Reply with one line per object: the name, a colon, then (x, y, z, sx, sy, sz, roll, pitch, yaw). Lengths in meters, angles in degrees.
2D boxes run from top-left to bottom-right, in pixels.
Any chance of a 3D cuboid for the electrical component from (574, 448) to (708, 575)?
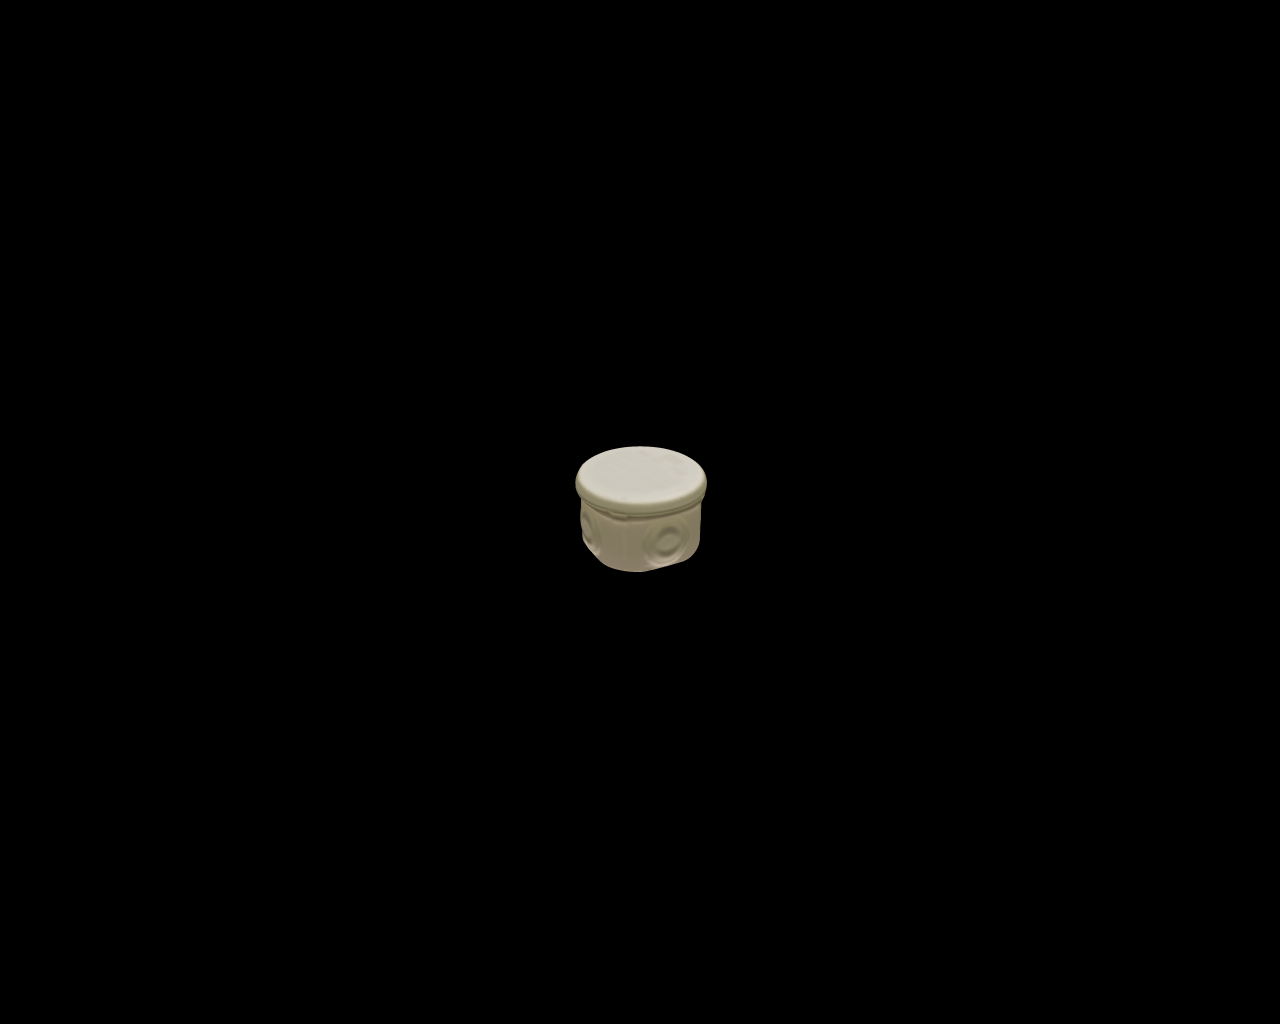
electrical component: (0.001, -0.003, 0.650, 0.080, 0.050, 0.080, 0, 29, 0)
